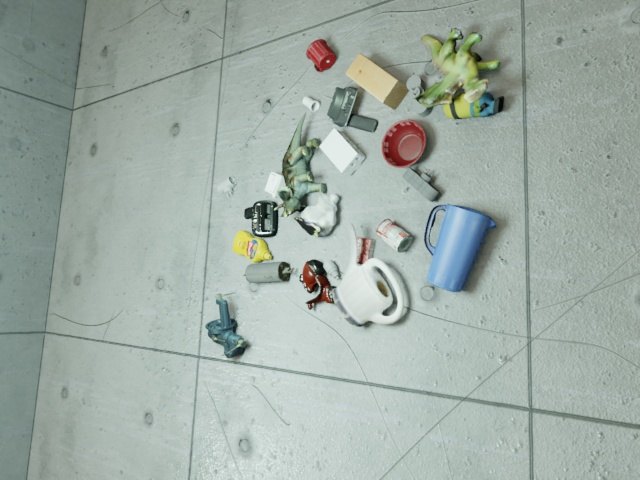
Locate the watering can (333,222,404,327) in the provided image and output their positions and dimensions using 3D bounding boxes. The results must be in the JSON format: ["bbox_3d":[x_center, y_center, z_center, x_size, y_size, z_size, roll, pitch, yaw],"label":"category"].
[{"bbox_3d":[0.130,0.133,1.678,0.221,0.104,0.352,-42,68,24],"label":"watering can"}]

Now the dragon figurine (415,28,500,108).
[{"bbox_3d":[0.381,-0.514,1.579,0.243,0.120,0.416,-48,39,-2],"label":"dragon figurine"}]

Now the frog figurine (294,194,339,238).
[{"bbox_3d":[0.006,-0.093,1.844,0.138,0.120,0.162,12,54,46],"label":"frog figurine"}]
